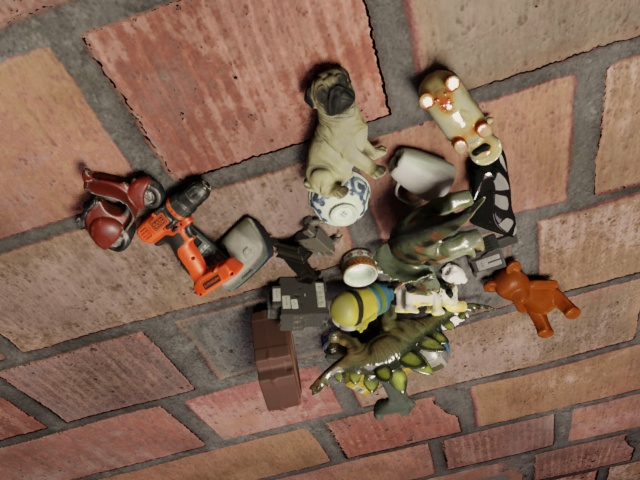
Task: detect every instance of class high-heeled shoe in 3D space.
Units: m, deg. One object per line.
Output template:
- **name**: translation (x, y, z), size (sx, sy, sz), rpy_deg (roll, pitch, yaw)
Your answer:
- **high-heeled shoe**: translation (0.357, -0.093, 1.074), size (0.248, 0.086, 0.145), rpy_deg (18, 94, -52)

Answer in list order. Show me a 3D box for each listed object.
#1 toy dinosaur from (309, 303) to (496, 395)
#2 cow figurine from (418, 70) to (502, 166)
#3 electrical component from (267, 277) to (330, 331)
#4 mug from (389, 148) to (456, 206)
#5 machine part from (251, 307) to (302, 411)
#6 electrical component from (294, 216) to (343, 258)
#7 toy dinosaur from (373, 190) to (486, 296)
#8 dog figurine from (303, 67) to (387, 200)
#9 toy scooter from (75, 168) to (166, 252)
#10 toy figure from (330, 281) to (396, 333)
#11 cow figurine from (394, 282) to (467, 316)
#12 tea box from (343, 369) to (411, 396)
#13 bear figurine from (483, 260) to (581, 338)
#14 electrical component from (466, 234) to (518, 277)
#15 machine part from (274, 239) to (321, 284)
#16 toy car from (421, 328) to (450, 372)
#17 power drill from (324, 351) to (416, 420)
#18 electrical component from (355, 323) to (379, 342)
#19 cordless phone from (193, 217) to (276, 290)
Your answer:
- **toy dinosaur**: translation (0.185, 0.236, 1.254), size (0.471, 0.199, 0.105), rpy_deg (-31, 145, -12)
- **cow figurine**: translation (0.237, -0.201, 0.903), size (0.085, 0.127, 0.194), rpy_deg (-36, 115, 23)
- **electrical component**: translation (-0.050, 0.138, 1.178), size (0.134, 0.115, 0.058), rpy_deg (1, 130, -5)
- **mug**: translation (0.177, -0.118, 0.995), size (0.107, 0.081, 0.109), rpy_deg (26, 131, -17)
- **machine part**: translation (-0.098, 0.270, 1.239), size (0.087, 0.201, 0.201), rpy_deg (-11, 135, -2)
- **electrical component**: translation (-0.004, -0.004, 1.099), size (0.078, 0.045, 0.102), rpy_deg (-12, 140, 45)
- **toy dinosaur**: translation (0.191, 0.001, 0.999), size (0.192, 0.131, 0.404), rpy_deg (-22, 160, 3)
- **dog figurine**: translation (0.007, -0.177, 0.903), size (0.172, 0.121, 0.190), rpy_deg (-30, 118, 14)
- **toy scooter**: translation (-0.376, -0.061, 0.956), size (0.135, 0.075, 0.184), rpy_deg (28, 121, -32)
- **toy figure**: translation (0.097, 0.137, 1.194), size (0.180, 0.082, 0.089), rpy_deg (-22, 105, -35)
- **cow figurine**: translation (0.254, 0.122, 1.216), size (0.167, 0.098, 0.068), rpy_deg (3, 173, -19)
- **tea box**: translation (0.154, 0.342, 1.445), size (0.169, 0.068, 0.098), rpy_deg (-36, 129, 22)
- **bear figurine**: translation (0.491, 0.133, 1.257), size (0.195, 0.132, 0.120), rpy_deg (22, 124, -35)
- **electrical component**: translation (0.384, 0.028, 1.189), size (0.119, 0.048, 0.074), rpy_deg (-19, 135, 11)
- **machine part**: translation (-0.043, 0.047, 1.129), size (0.084, 0.039, 0.138), rpy_deg (6, 149, 27)
- **toy car**: translation (0.283, 0.289, 1.392), size (0.109, 0.103, 0.161), rpy_deg (-24, 131, 16)
- **power drill**: translation (0.145, 0.346, 1.357), size (0.232, 0.086, 0.207), rpy_deg (-13, 105, 13)
- **electrical component**: translation (0.119, 0.240, 1.371), size (0.094, 0.021, 0.063), rpy_deg (16, 130, -25)
- **cordless phone**: translation (-0.192, -0.003, 1.052), size (0.184, 0.089, 0.146), rpy_deg (39, 120, -16)
